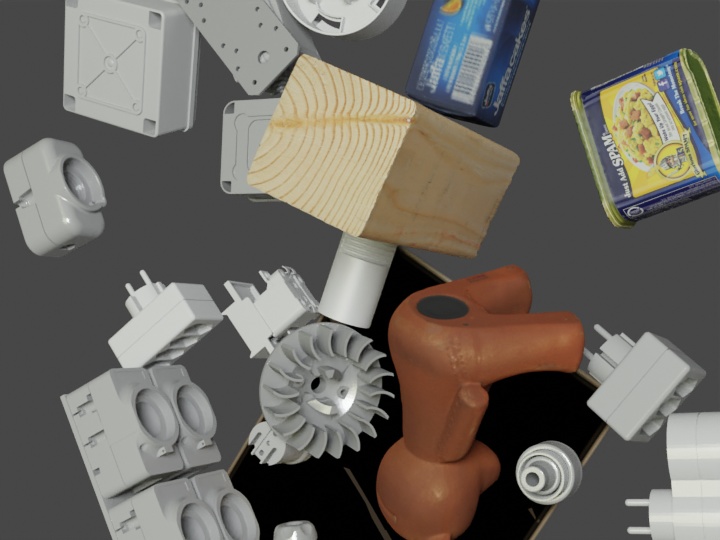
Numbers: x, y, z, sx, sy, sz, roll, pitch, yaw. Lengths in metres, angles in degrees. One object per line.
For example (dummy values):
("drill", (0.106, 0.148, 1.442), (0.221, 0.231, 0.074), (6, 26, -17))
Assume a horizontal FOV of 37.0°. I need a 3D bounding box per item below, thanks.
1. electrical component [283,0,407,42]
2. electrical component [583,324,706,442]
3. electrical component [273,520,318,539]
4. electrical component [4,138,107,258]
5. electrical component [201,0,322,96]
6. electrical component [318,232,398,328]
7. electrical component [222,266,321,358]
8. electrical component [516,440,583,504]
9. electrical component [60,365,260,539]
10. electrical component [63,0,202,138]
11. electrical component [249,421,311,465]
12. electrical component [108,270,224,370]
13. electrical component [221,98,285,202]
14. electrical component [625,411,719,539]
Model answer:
("electrical component", (-0.012, -0.231, 0.844), (0.099, 0.064, 0.099), (-1, 87, 25))
("electrical component", (0.185, 0.070, 0.745), (0.077, 0.047, 0.065), (44, 104, 30))
("electrical component", (-0.049, 0.232, 0.853), (0.035, 0.035, 0.061), (-8, 86, 25))
("electrical component", (-0.270, -0.066, 0.962), (0.059, 0.054, 0.095), (-26, 77, 22))
("electrical component", (-0.074, -0.189, 0.872), (0.061, 0.062, 0.096), (-30, 75, 21))
("electrical component", (0.000, 0.000, 0.838), (0.043, 0.043, 0.081), (21, 96, 25))
("electrical component", (-0.068, 0.035, 0.869), (0.064, 0.042, 0.081), (-41, 72, 16))
("electrical component", (0.130, 0.144, 0.758), (0.043, 0.062, 0.043), (-2, 86, 25))
("electrical component", (-0.153, 0.171, 0.866), (0.060, 0.105, 0.186), (-30, 75, 21))
("electrical component", (-0.194, -0.179, 0.915), (0.109, 0.056, 0.108), (19, 115, 24))
("electrical component", (-0.062, 0.136, 0.857), (0.040, 0.046, 0.040), (-1, 87, 27))
("electrical component", (-0.174, 0.036, 0.915), (0.083, 0.047, 0.075), (-40, 72, 18))
("electrical component", (-0.049, -0.095, 0.858), (0.113, 0.057, 0.078), (1, 88, 25))
("electrical component", (0.216, 0.165, 0.722), (0.074, 0.052, 0.138), (-6, 85, 25))
